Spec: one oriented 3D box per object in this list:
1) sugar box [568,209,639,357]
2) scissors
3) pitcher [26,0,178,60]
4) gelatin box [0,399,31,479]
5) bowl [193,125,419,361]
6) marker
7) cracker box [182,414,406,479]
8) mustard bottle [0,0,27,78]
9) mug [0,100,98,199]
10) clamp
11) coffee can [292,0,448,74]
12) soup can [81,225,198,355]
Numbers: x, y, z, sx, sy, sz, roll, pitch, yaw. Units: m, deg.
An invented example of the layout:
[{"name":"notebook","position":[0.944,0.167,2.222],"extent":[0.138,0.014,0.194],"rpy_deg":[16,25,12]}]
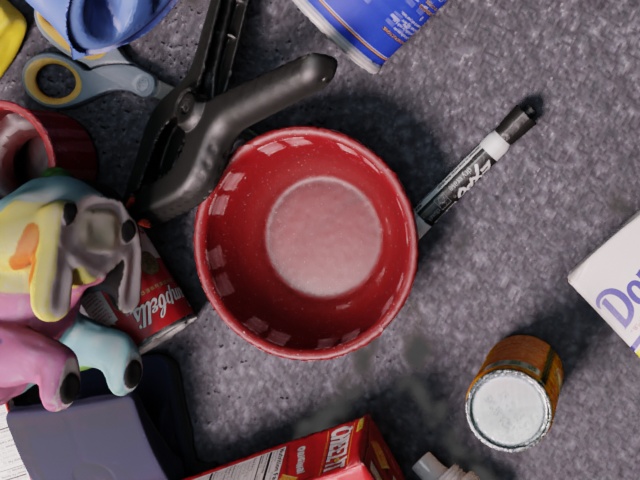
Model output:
[{"name":"sugar box","position":[0.253,0.057,0.686],"extent":[0.176,0.048,0.093],"rpy_deg":[47,105,7]},{"name":"scissors","position":[-0.147,-0.106,0.803],"extent":[0.202,0.016,0.096],"rpy_deg":[42,106,9]},{"name":"pitcher","position":[-0.201,-0.260,0.747],"extent":[0.243,0.145,0.149],"rpy_deg":[42,81,12]},{"name":"gelatin box","position":[-0.261,0.158,0.806],"extent":[0.073,0.030,0.089],"rpy_deg":[-16,106,-7]},{"name":"bowl","position":[-0.005,0.001,0.750],"extent":[0.162,0.055,0.162],"rpy_deg":[1,95,16]},{"name":"marker","position":[0.103,-0.047,0.734],"extent":[0.020,0.020,0.121],"rpy_deg":[46,105,8]},{"name":"cracker box","position":[-0.028,0.232,0.748],"extent":[0.214,0.072,0.164],"rpy_deg":[-22,110,16]},{"name":"mustard bottle","position":[-0.322,-0.192,0.824],"extent":[0.192,0.058,0.096],"rpy_deg":[42,105,9]},{"name":"mug","position":[-0.226,-0.047,0.796],"extent":[0.093,0.081,0.117],"rpy_deg":[42,104,9]},{"name":"clamp","position":[-0.072,-0.085,0.725],"extent":[0.210,0.036,0.165],"rpy_deg":[-57,40,18]},{"name":"coffee can","position":[0.050,-0.194,0.692],"extent":[0.140,0.102,0.103],"rpy_deg":[-43,83,15]},{"name":"soup can","position":[-0.145,0.032,0.787],"extent":[0.069,0.068,0.102],"rpy_deg":[-34,85,16]}]
